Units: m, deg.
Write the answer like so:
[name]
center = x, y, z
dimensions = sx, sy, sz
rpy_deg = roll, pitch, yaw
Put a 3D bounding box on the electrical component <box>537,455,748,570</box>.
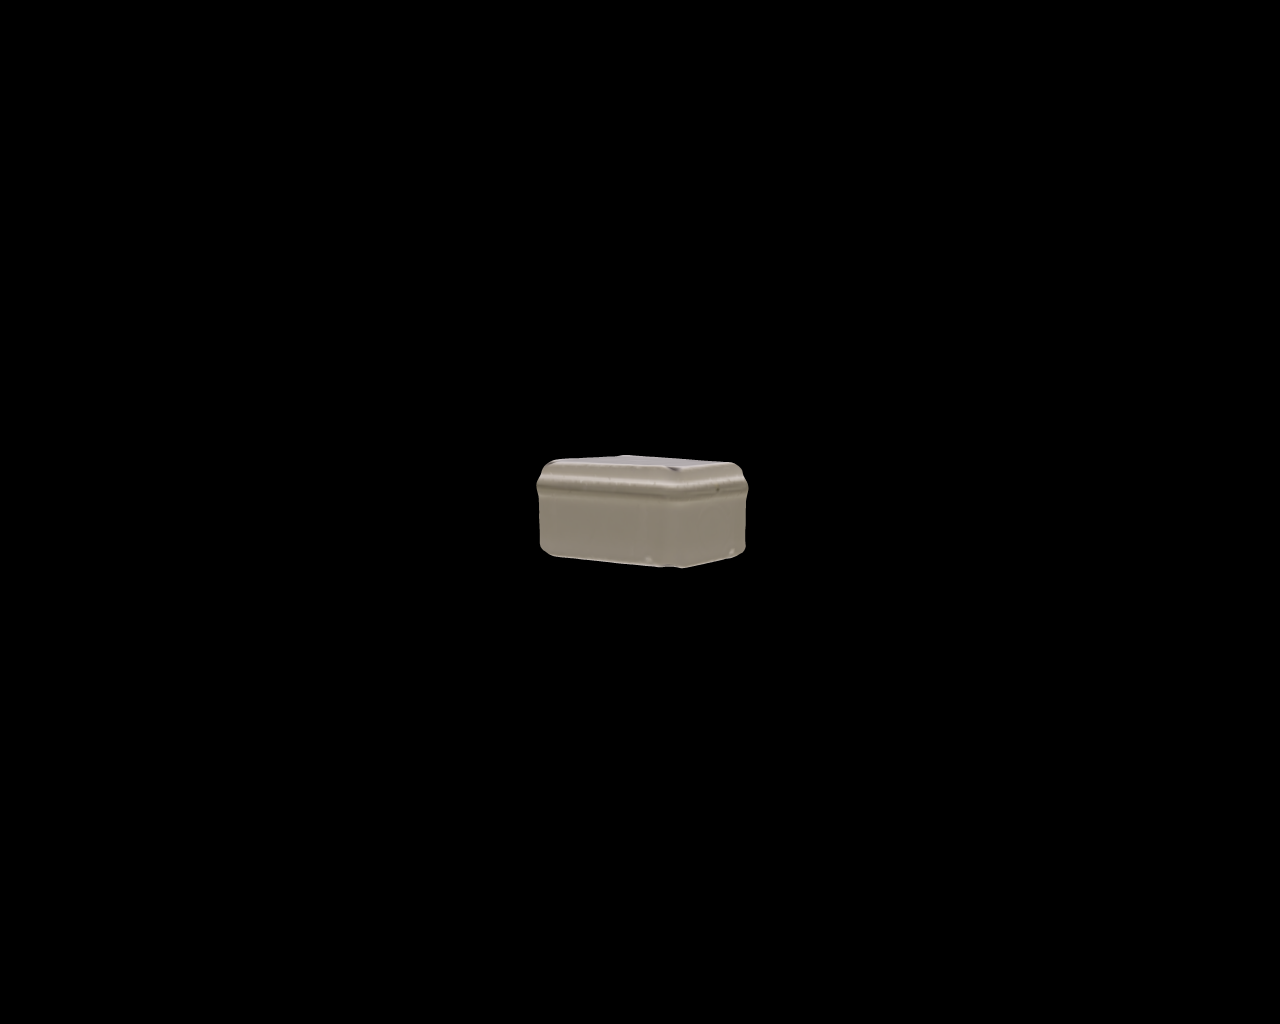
[electrical component]
center = 0.001, -0.003, 0.650
dimensions = 0.113, 0.057, 0.078
rpy_deg = 5, 8, 40
